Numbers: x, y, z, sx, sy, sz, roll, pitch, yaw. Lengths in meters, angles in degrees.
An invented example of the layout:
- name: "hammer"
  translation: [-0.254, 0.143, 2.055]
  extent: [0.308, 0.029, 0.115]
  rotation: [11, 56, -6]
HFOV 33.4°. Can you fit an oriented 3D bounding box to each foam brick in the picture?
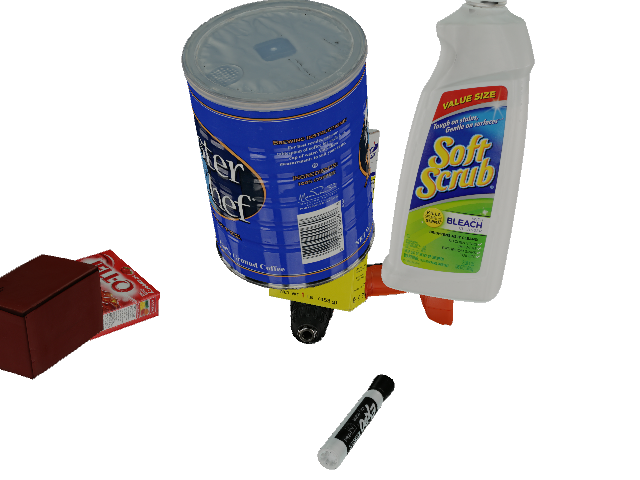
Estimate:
- name: "foam brick"
  translation: [-0.196, 0.051, 0.743]
  extent: [0.053, 0.051, 0.078]
  rotation: [12, 28, 27]

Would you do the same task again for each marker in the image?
- name: "marker"
  translation: [0.031, 0.141, 0.847]
  extent: [0.020, 0.020, 0.121]
  rotation: [0, 23, 27]

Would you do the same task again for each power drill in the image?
- name: "power drill"
  translation: [0.059, 0.062, 1.240]
  extent: [0.187, 0.057, 0.184]
  rotation: [1, 28, 4]

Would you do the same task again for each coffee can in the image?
- name: "coffee can"
  translation: [-0.021, -0.056, 0.632]
  extent: [0.103, 0.140, 0.103]
  rotation: [-3, 43, 3]

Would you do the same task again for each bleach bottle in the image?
- name: "bleach bottle"
  translation: [0.109, -0.080, 0.839]
  extent: [0.103, 0.251, 0.068]
  rotation: [9, 23, 14]

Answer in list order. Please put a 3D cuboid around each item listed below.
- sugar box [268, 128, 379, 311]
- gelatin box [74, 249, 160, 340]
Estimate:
- name: "sugar box"
  translation: [0.002, -0.026, 1.049]
  extent: [0.093, 0.176, 0.048]
  rotation: [9, 16, 22]
- name: "gelatin box"
  translation: [-0.201, 0.047, 0.976]
  extent: [0.073, 0.030, 0.089]
  rotation: [-19, 40, -36]
